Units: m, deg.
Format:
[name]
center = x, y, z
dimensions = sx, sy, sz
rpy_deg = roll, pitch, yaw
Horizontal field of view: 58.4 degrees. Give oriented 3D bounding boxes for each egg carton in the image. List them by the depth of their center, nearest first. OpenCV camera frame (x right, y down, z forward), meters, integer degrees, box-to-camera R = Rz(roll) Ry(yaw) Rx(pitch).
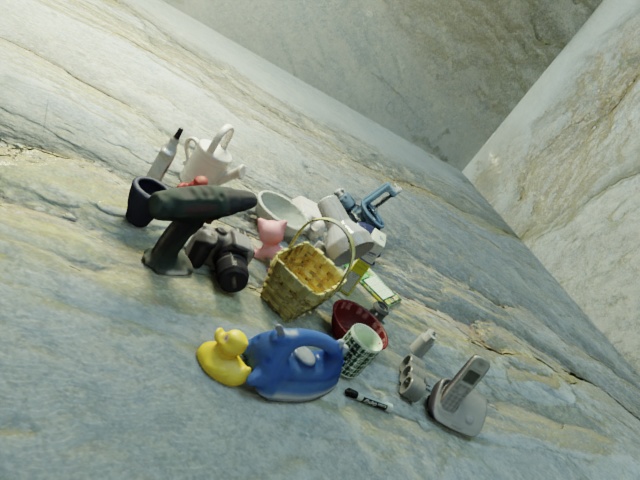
[egg carton]
center = -0.037, -0.067, 1.715
dimensions = 0.107, 0.069, 0.150
rpy_deg = 26, 26, -25

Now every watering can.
[watering can]
center = -0.274, -0.217, 1.503
dimensions = 0.173, 0.194, 0.101
rpy_deg = 29, 24, -17

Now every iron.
[iron]
center = -0.026, 0.223, 1.096
dimensions = 0.259, 0.141, 0.118
rpy_deg = 16, 31, -40

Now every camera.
[camera]
center = -0.204, 0.038, 1.244
dimensions = 0.144, 0.100, 0.136
rpy_deg = 23, 27, -30

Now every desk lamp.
[desk lamp]
center = 0.013, 0.005, 1.467
dimensions = 0.202, 0.213, 0.118
rpy_deg = 49, 26, 26

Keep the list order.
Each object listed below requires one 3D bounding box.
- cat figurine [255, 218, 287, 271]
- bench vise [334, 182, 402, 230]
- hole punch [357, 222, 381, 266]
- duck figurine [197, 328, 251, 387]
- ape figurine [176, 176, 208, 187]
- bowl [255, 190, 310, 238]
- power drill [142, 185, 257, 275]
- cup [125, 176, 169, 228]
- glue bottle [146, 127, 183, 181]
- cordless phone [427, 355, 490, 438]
[cat figurine]
center = -0.110, 0.006, 1.414
dimensions = 0.127, 0.117, 0.067
rpy_deg = 43, 24, 14
[bench vise]
center = 0.154, -0.116, 1.882
dimensions = 0.208, 0.219, 0.121
rpy_deg = 26, 25, -24
[hole punch]
center = 0.144, 0.011, 1.796
dimensions = 0.109, 0.091, 0.101
rpy_deg = 25, 26, -26
[duck figurine]
center = -0.158, 0.202, 1.021
dimensions = 0.104, 0.086, 0.078
rpy_deg = 40, 23, 7
[ape figurine]
center = -0.308, -0.120, 1.404
dimensions = 0.077, 0.092, 0.076
rpy_deg = 47, 25, 23
[bowl]
center = -0.116, -0.057, 1.579
dimensions = 0.168, 0.074, 0.167
rpy_deg = 30, 24, -15
[power drill]
center = -0.257, -0.027, 1.155
dimensions = 0.230, 0.208, 0.075
rpy_deg = 4, 39, -51
[cup]
center = -0.365, -0.073, 1.234
dimensions = 0.118, 0.095, 0.091
rpy_deg = 11, 34, -45
[glue bottle]
center = -0.368, -0.195, 1.358
dimensions = 0.037, 0.173, 0.078
rpy_deg = 31, 24, -14
[cordless phone]
center = 0.348, 0.355, 1.320
dimensions = 0.148, 0.185, 0.094
rpy_deg = 28, 24, -19
